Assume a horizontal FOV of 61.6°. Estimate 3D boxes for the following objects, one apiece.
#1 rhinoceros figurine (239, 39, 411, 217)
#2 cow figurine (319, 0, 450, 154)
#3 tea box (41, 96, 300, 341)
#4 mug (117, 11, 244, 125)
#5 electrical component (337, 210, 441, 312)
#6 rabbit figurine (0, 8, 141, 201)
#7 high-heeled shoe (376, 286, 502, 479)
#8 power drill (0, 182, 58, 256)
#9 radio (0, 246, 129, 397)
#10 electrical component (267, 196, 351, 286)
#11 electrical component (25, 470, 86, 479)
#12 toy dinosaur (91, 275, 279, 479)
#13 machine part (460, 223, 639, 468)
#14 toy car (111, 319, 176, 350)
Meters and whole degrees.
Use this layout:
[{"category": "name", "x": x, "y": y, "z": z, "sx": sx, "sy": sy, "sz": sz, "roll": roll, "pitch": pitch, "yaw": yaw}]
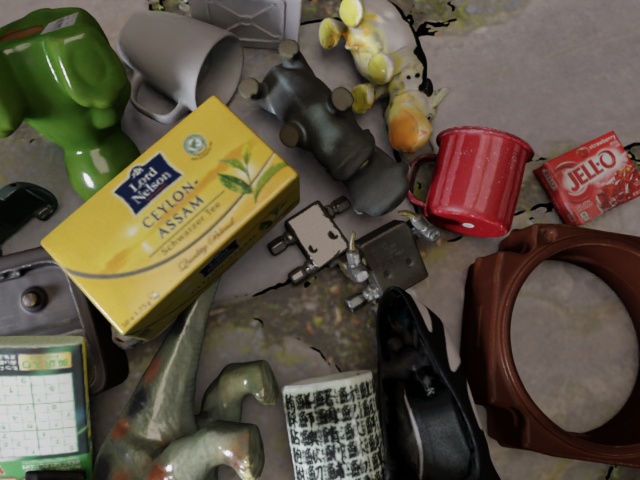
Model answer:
[{"category": "rhinoceros figurine", "x": 0.006, "y": -0.100, "z": 0.506, "sx": 0.073, "sy": 0.112, "sz": 0.190, "roll": -42, "pitch": 71, "yaw": 4}, {"category": "cow figurine", "x": 0.077, "y": -0.166, "z": 0.542, "sx": 0.098, "sy": 0.068, "sz": 0.167, "roll": -19, "pitch": 80, "yaw": -37}, {"category": "tea box", "x": -0.107, "y": -0.015, "z": 0.415, "sx": 0.098, "sy": 0.068, "sz": 0.169, "roll": 43, "pitch": 79, "yaw": 10}, {"category": "mug", "x": -0.146, "y": -0.167, "z": 0.523, "sx": 0.107, "sy": 0.080, "sz": 0.109, "roll": 29, "pitch": 82, "yaw": 14}, {"category": "electrical component", "x": 0.064, "y": 0.015, "z": 0.500, "sx": 0.102, "sy": 0.045, "sz": 0.078, "roll": -22, "pitch": 99, "yaw": -12}, {"category": "rabbit figurine", "x": -0.218, "y": -0.102, "z": 0.472, "sx": 0.121, "sy": 0.170, "sz": 0.159, "roll": -24, "pitch": 39, "yaw": -12}, {"category": "high-heeled shoe", "x": 0.074, "y": 0.139, "z": 0.407, "sx": 0.086, "sy": 0.249, "sz": 0.145, "roll": -23, "pitch": 103, "yaw": 21}, {"category": "power drill", "x": -0.340, "y": -0.086, "z": 0.483, "sx": 0.207, "sy": 0.086, "sz": 0.232, "roll": 44, "pitch": 79, "yaw": 1}, {"category": "radio", "x": -0.293, "y": 0.091, "z": 0.449, "sx": 0.230, "sy": 0.073, "sz": 0.131, "roll": -14, "pitch": 80, "yaw": -9}, {"category": "electrical component", "x": -0.001, "y": -0.002, "z": 0.522, "sx": 0.094, "sy": 0.021, "sz": 0.063, "roll": -35, "pitch": 83, "yaw": -13}, {"category": "electrical component", "x": -0.204, "y": 0.227, "z": 0.374, "sx": 0.048, "sy": 0.119, "sz": 0.074, "roll": 7, "pitch": 102, "yaw": -12}, {"category": "toy dinosaur", "x": -0.118, "y": 0.216, "z": 0.418, "sx": 0.192, "sy": 0.131, "sz": 0.405, "roll": -13, "pitch": 68, "yaw": 4}, {"category": "machine part", "x": 0.237, "y": 0.093, "z": 0.489, "sx": 0.201, "sy": 0.087, "sz": 0.201, "roll": 10, "pitch": 76, "yaw": -4}, {"category": "toy car", "x": -0.124, "y": 0.005, "z": 0.482, "sx": 0.056, "sy": 0.073, "sz": 0.201, "roll": 25, "pitch": 76, "yaw": 2}]
